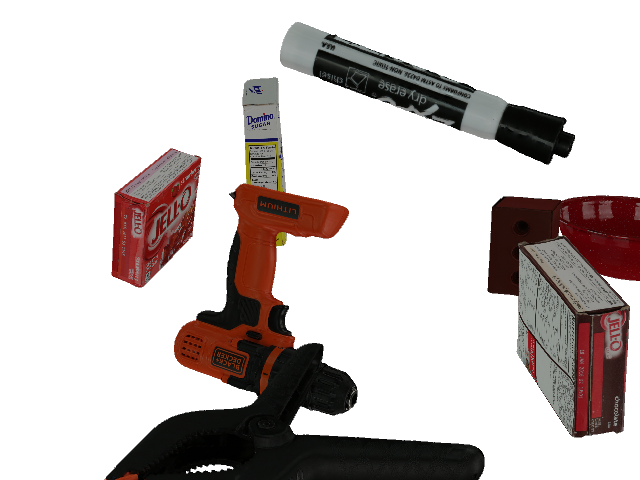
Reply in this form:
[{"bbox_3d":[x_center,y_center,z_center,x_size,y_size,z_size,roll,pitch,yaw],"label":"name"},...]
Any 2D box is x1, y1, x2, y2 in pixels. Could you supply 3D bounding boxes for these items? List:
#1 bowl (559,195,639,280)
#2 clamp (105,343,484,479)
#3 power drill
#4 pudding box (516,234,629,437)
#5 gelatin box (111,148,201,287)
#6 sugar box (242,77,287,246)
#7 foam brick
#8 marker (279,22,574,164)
[{"bbox_3d":[0.311,0.000,1.070,0.162,0.055,0.162,1,17,-1],"label":"bowl"},{"bbox_3d":[-0.034,0.116,0.621,0.209,0.036,0.165,-9,24,-30],"label":"clamp"},{"bbox_3d":[-0.034,0.051,0.967,0.185,0.187,0.057,15,0,23],"label":"power drill"},{"bbox_3d":[0.162,0.060,0.693,0.039,0.090,0.113,-7,24,-8],"label":"pudding box"},{"bbox_3d":[-0.123,-0.018,0.803,0.030,0.073,0.089,18,32,12],"label":"gelatin box"},{"bbox_3d":[-0.065,-0.089,1.228,0.048,0.176,0.093,-5,26,0],"label":"sugar box"},{"bbox_3d":[0.174,0.005,0.909,0.053,0.078,0.051,5,15,20],"label":"foam brick"},{"bbox_3d":[0.041,-0.058,0.421,0.121,0.020,0.020,22,5,13],"label":"marker"}]
